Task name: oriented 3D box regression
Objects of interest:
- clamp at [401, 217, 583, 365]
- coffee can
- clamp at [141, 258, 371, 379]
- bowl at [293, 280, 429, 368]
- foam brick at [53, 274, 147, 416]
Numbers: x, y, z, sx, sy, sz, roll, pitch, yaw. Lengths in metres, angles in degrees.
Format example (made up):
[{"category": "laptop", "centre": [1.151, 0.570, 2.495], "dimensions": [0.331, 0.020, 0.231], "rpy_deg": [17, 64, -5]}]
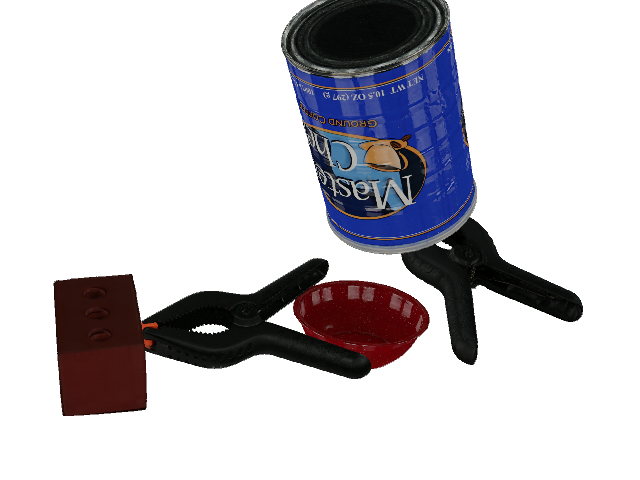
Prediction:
[{"category": "clamp", "centre": [0.129, 0.024, 0.867], "dimensions": [0.120, 0.039, 0.171], "rpy_deg": [-7, 47, -25]}, {"category": "coffee can", "centre": [0.040, -0.076, 0.677], "dimensions": [0.103, 0.140, 0.103], "rpy_deg": [-9, 40, 8]}, {"category": "clamp", "centre": [-0.062, 0.084, 0.997], "dimensions": [0.209, 0.036, 0.165], "rpy_deg": [-9, 37, -19]}, {"category": "bowl", "centre": [0.047, 0.106, 1.267], "dimensions": [0.162, 0.055, 0.162], "rpy_deg": [4, 24, -2]}, {"category": "foam brick", "centre": [-0.140, 0.065, 0.674], "dimensions": [0.053, 0.051, 0.078], "rpy_deg": [-4, 33, -15]}]
